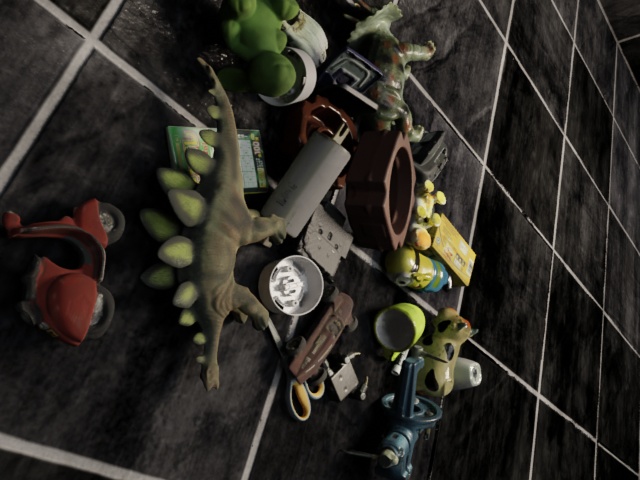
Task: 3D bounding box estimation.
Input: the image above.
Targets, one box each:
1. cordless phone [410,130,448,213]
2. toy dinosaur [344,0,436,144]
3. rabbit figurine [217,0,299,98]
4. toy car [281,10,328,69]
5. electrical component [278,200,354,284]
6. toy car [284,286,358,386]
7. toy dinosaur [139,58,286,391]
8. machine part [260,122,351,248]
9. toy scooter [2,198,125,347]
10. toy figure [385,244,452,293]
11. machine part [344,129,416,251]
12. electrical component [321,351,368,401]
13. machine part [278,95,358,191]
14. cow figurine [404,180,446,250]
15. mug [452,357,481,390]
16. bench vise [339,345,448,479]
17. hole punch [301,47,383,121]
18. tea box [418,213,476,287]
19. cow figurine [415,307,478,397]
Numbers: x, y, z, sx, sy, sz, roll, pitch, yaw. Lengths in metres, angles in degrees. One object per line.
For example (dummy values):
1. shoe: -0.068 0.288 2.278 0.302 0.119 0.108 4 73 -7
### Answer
1. cordless phone: 0.255 -0.151 1.260 0.146 0.089 0.184 -51 130 -39
2. toy dinosaur: 0.130 -0.322 1.127 0.192 0.131 0.404 8 81 -32
3. rabbit figurine: -0.104 -0.294 0.847 0.121 0.159 0.170 -6 69 -44
4. toy car: -0.055 -0.401 0.984 0.201 0.056 0.073 41 56 -33
5. electrical component: -0.002 -0.003 0.971 0.114 0.058 0.134 43 55 -35
6. toy car: 0.008 0.166 0.944 0.089 0.053 0.202 62 39 -20
7. toy dinosaur: -0.152 -0.023 0.784 0.198 0.105 0.471 15 74 -43
8. machine part: -0.026 -0.092 0.897 0.079 0.079 0.243 35 90 -37
9. toy scooter: -0.311 0.030 0.636 0.135 0.075 0.184 19 67 -43
10. toy figure: 0.212 0.067 1.164 0.180 0.082 0.089 15 56 -37
11. machine part: 0.119 -0.096 1.046 0.200 0.087 0.201 66 38 -48
12. electrical component: 0.047 0.251 0.986 0.078 0.045 0.102 -26 102 -46
13. machine part: 0.002 -0.177 1.006 0.179 0.056 0.179 11 75 -45
14. cow figurine: 0.207 -0.042 1.161 0.068 0.098 0.167 36 53 -18
15. mug: 0.310 0.300 1.204 0.109 0.107 0.080 13 75 -42
16. bench vise: 0.161 0.323 1.023 0.223 0.129 0.240 -2 102 -53
17. hole punch: 0.047 -0.295 1.027 0.142 0.116 0.092 17 78 -41
18. tea box: 0.289 0.028 1.257 0.169 0.068 0.098 45 54 -30
19. cow figurine: 0.261 0.237 1.151 0.085 0.127 0.195 33 63 -41
